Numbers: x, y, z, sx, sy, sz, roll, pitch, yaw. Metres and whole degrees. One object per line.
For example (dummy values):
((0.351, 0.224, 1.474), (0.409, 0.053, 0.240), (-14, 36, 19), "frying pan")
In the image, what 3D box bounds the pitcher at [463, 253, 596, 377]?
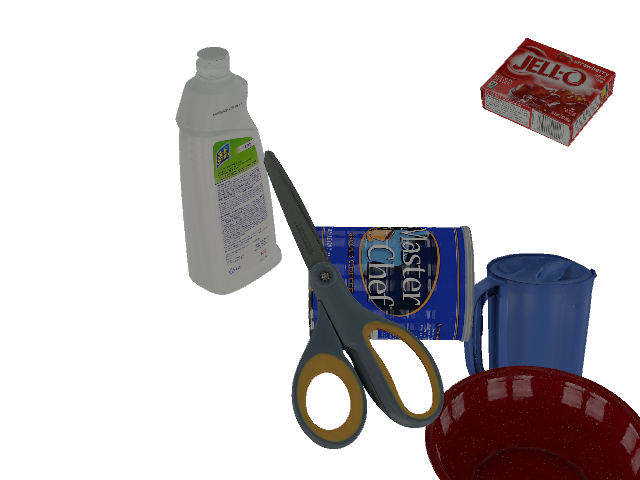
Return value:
((0.265, 0.145, 1.356), (0.149, 0.243, 0.144), (5, 16, 18), "pitcher")

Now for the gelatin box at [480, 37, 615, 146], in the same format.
((0.193, -0.129, 0.910), (0.089, 0.073, 0.030), (30, -28, 28), "gelatin box")

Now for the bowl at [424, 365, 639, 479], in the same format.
((0.155, 0.163, 0.768), (0.162, 0.055, 0.162), (-1, 35, 0), "bowl")

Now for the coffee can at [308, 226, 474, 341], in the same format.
((0.061, 0.038, 0.949), (0.140, 0.103, 0.103), (0, 0, 2), "coffee can")

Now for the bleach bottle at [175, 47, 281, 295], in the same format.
((-0.092, -0.072, 1.055), (0.068, 0.251, 0.102), (26, 42, 33), "bleach bottle")

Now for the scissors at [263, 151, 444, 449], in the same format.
((-0.008, 0.040, 0.645), (0.096, 0.202, 0.016), (-36, -20, -14), "scissors")
